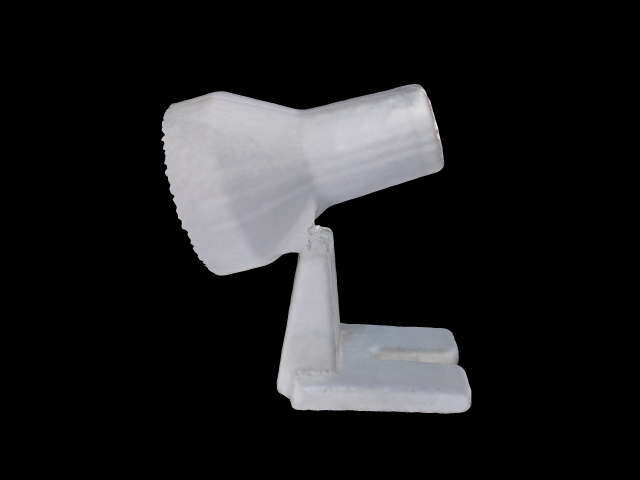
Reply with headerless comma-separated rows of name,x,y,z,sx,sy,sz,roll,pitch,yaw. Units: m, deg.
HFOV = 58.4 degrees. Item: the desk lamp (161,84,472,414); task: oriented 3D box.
desk lamp,0.004,0.001,0.400,0.203,0.214,0.118,1,19,3
